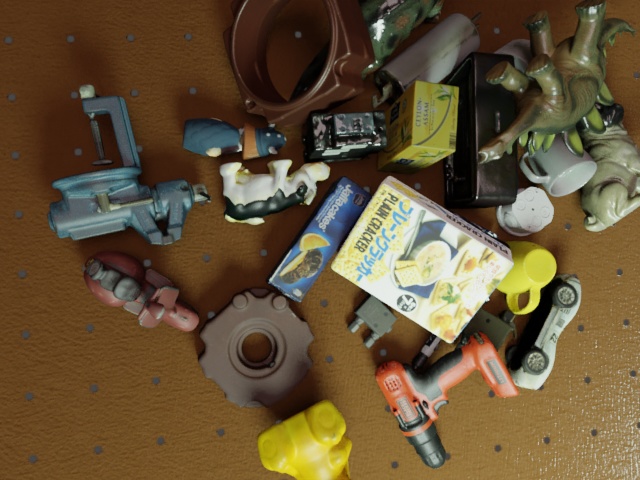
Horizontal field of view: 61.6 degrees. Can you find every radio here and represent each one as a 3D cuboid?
[{"bbox_3d":[0.249,-0.163,0.851,0.073,0.131,0.229,2,85,-9],"label":"radio"}]

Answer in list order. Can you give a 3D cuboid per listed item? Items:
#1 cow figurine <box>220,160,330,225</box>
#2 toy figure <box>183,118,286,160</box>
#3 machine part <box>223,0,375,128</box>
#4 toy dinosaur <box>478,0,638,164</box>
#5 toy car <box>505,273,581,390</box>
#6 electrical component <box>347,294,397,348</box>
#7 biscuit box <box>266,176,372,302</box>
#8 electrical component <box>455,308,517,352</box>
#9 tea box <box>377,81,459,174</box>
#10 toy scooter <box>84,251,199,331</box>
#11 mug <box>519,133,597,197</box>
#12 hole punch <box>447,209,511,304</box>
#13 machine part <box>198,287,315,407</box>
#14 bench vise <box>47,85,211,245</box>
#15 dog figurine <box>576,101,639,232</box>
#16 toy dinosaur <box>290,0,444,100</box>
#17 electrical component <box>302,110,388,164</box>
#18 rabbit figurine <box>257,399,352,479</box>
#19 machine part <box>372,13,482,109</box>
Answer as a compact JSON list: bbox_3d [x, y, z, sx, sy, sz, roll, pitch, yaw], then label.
[{"bbox_3d":[-0.066,-0.075,0.824,0.167,0.068,0.098,-4,91,-6],"label":"cow figurine"},{"bbox_3d":[-0.131,-0.155,0.826,0.154,0.058,0.064,4,91,-14],"label":"toy figure"},{"bbox_3d":[-0.036,-0.281,0.781,0.201,0.087,0.201,-19,88,33],"label":"machine part"},{"bbox_3d":[0.372,-0.246,0.802,0.471,0.105,0.198,-45,126,-22],"label":"toy dinosaur"},{"bbox_3d":[0.364,0.145,0.873,0.056,0.073,0.201,29,81,-3],"label":"toy car"},{"bbox_3d":[0.090,0.121,0.856,0.063,0.021,0.094,44,79,-4],"label":"electrical component"},{"bbox_3d":[-0.002,-0.003,0.831,0.059,0.063,0.202,35,81,-6],"label":"biscuit box"},{"bbox_3d":[0.276,0.156,0.876,0.078,0.045,0.102,25,78,22],"label":"electrical component"},{"bbox_3d":[0.143,-0.163,0.814,0.068,0.169,0.098,5,83,-9],"label":"tea box"},{"bbox_3d":[-0.253,0.074,0.747,0.184,0.135,0.075,31,83,-4],"label":"toy scooter"},{"bbox_3d":[0.379,-0.133,0.891,0.110,0.080,0.107,-15,55,-8],"label":"mug"},{"bbox_3d":[0.226,0.021,0.865,0.142,0.092,0.115,26,111,-9],"label":"hole punch"},{"bbox_3d":[-0.095,0.161,0.806,0.179,0.056,0.179,1,86,-9],"label":"machine part"},{"bbox_3d":[-0.280,-0.103,0.765,0.224,0.129,0.240,-13,95,-9],"label":"bench vise"},{"bbox_3d":[0.470,-0.130,0.913,0.172,0.121,0.190,-36,78,-14],"label":"dog figurine"},{"bbox_3d":[0.112,-0.356,0.815,0.131,0.192,0.405,41,79,-2],"label":"toy dinosaur"},{"bbox_3d":[0.037,-0.157,0.815,0.115,0.134,0.058,-7,87,-12],"label":"electrical component"},{"bbox_3d":[-0.001,0.327,0.757,0.122,0.162,0.173,-27,68,-12],"label":"rabbit figurine"},{"bbox_3d":[0.176,-0.291,0.878,0.243,0.079,0.079,-41,93,-10],"label":"machine part"}]
